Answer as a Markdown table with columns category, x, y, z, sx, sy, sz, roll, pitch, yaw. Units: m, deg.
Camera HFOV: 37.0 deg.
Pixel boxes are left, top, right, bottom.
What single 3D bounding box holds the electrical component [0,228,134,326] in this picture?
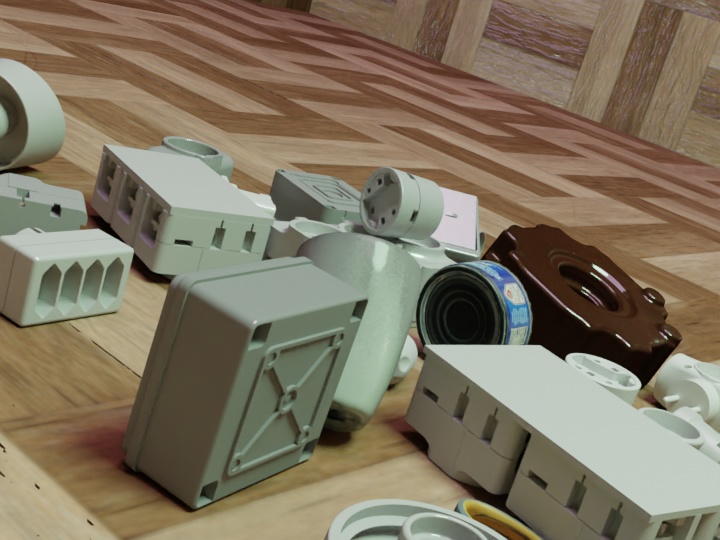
| category | x | y | z | sx | sy | sz | roll | pitch | yaw |
| --- | --- | --- | --- | --- | --- | --- | --- | --- | --- |
| electrical component | -0.208 | -0.004 | 0.706 | 0.076 | 0.047 | 0.083 | 27 | 19 | 29 |

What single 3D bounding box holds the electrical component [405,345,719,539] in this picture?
| category | x | y | z | sx | sy | sz | roll | pitch | yaw |
| --- | --- | --- | --- | --- | --- | --- | --- | --- | --- |
| electrical component | 0.124 | 0.113 | 0.637 | 0.105 | 0.060 | 0.186 | 3 | 21 | -38 |

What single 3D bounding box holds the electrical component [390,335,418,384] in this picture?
| category | x | y | z | sx | sy | sz | roll | pitch | yaw |
| --- | --- | --- | --- | --- | --- | --- | --- | --- | --- |
| electrical component | 0.024 | 0.058 | 0.760 | 0.035 | 0.035 | 0.061 | 21 | 15 | 13 |

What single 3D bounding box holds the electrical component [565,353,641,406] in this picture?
| category | x | y | z | sx | sy | sz | roll | pitch | yaw |
| --- | --- | --- | --- | --- | --- | --- | --- | --- | --- |
| electrical component | 0.166 | 0.092 | 0.767 | 0.055 | 0.047 | 0.055 | 16 | 17 | -5 |

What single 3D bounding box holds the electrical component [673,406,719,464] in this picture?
| category | x | y | z | sx | sy | sz | roll | pitch | yaw |
| --- | --- | --- | --- | --- | --- | --- | --- | --- | --- |
| electrical component | 0.235 | 0.124 | 0.751 | 0.040 | 0.040 | 0.046 | 0 | 29 | -45 |

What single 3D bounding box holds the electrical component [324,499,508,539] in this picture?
| category | x | y | z | sx | sy | sz | roll | pitch | yaw |
| --- | --- | --- | --- | --- | --- | --- | --- | --- | --- |
| electrical component | 0.029 | 0.140 | 0.458 | 0.108 | 0.060 | 0.108 | 15 | 17 | -5 |

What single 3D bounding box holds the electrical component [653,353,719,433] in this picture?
| category | x | y | z | sx | sy | sz | roll | pitch | yaw |
| --- | --- | --- | --- | --- | --- | --- | --- | --- | --- |
| electrical component | 0.265 | 0.102 | 0.839 | 0.079 | 0.044 | 0.077 | -1 | 24 | -46 |

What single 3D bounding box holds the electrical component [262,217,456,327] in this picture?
| category | x | y | z | sx | sy | sz | roll | pitch | yaw |
| --- | --- | --- | --- | --- | --- | --- | --- | --- | --- |
| electrical component | 0.000 | 0.000 | 0.874 | 0.150 | 0.061 | 0.089 | 1 | 23 | -42 |

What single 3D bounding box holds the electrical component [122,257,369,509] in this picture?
| category | x | y | z | sx | sy | sz | roll | pitch | yaw |
| --- | --- | --- | --- | --- | --- | --- | --- | --- | --- |
| electrical component | -0.058 | 0.055 | 0.562 | 0.056 | 0.108 | 0.109 | 29 | 20 | 26 |

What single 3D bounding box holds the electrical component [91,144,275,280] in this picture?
| category | x | y | z | sx | sy | sz | roll | pitch | yaw |
| --- | --- | --- | --- | --- | --- | --- | --- | --- | --- |
| electrical component | -0.148 | -0.044 | 0.867 | 0.089 | 0.061 | 0.150 | 5 | 20 | -36 |

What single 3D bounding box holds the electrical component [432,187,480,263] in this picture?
| category | x | y | z | sx | sy | sz | roll | pitch | yaw |
| --- | --- | --- | --- | --- | --- | --- | --- | --- | --- |
| electrical component | 0.075 | -0.028 | 0.996 | 0.062 | 0.061 | 0.096 | 14 | 48 | -12 |

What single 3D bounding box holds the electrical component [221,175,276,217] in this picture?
| category | x | y | z | sx | sy | sz | roll | pitch | yaw |
| --- | --- | --- | --- | --- | --- | --- | --- | --- | --- |
| electrical component | -0.111 | -0.051 | 0.963 | 0.064 | 0.042 | 0.081 | 13 | 17 | -18 |

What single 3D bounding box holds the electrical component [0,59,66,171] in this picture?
| category | x | y | z | sx | sy | sz | roll | pitch | yaw |
| --- | --- | --- | --- | --- | --- | --- | --- | --- | --- |
| electrical component | -0.313 | -0.135 | 0.943 | 0.099 | 0.099 | 0.064 | 21 | 23 | 12 |

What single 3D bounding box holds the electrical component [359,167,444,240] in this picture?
| category | x | y | z | sx | sy | sz | roll | pitch | yaw |
| --- | --- | --- | --- | --- | --- | --- | --- | --- | --- |
| electrical component | 0.035 | -0.052 | 0.868 | 0.047 | 0.055 | 0.055 | 9 | 18 | -37 |

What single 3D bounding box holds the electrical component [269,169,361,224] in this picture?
| category | x | y | z | sx | sy | sz | roll | pitch | yaw |
| --- | --- | --- | --- | --- | --- | --- | --- | --- | --- |
| electrical component | -0.033 | -0.046 | 0.996 | 0.078 | 0.057 | 0.113 | 5 | 20 | -35 |

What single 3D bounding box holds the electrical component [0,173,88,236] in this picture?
| category | x | y | z | sx | sy | sz | roll | pitch | yaw |
| --- | --- | --- | --- | --- | --- | --- | --- | --- | --- |
| electrical component | -0.245 | -0.036 | 0.766 | 0.089 | 0.050 | 0.055 | 10 | 18 | -21 |

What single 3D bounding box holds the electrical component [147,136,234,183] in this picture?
| category | x | y | z | sx | sy | sz | roll | pitch | yaw |
| --- | --- | --- | --- | --- | --- | --- | --- | --- | --- |
| electrical component | -0.161 | -0.087 | 0.996 | 0.054 | 0.059 | 0.095 | 23 | 18 | 18 |

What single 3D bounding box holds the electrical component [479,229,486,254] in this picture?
| category | x | y | z | sx | sy | sz | roll | pitch | yaw |
| --- | --- | --- | --- | --- | --- | --- | --- | --- | --- |
| electrical component | 0.075 | -0.031 | 1.077 | 0.077 | 0.044 | 0.079 | 25 | 18 | 24 |

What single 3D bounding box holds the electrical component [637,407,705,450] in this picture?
| category | x | y | z | sx | sy | sz | roll | pitch | yaw |
| --- | --- | --- | --- | --- | --- | --- | --- | --- | --- |
| electrical component | 0.187 | 0.122 | 0.682 | 0.045 | 0.055 | 0.045 | 16 | 17 | -5 |
